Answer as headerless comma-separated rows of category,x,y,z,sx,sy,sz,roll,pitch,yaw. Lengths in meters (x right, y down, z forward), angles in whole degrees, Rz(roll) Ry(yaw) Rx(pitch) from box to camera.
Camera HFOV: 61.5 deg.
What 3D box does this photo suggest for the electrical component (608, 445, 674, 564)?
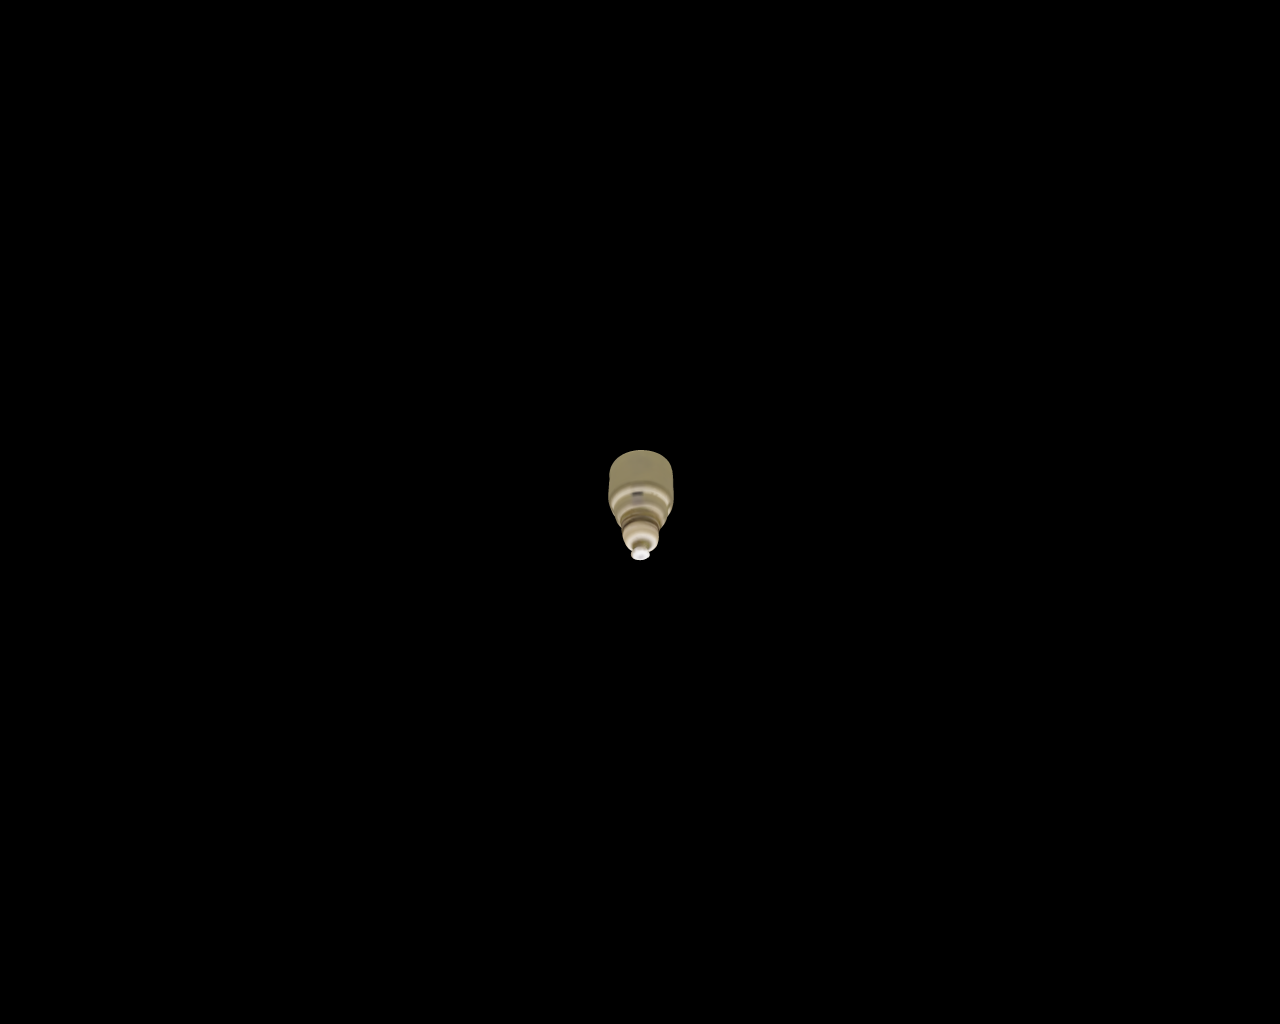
electrical component,0.001,-0.003,0.650,0.040,0.078,0.040,0,-42,0
